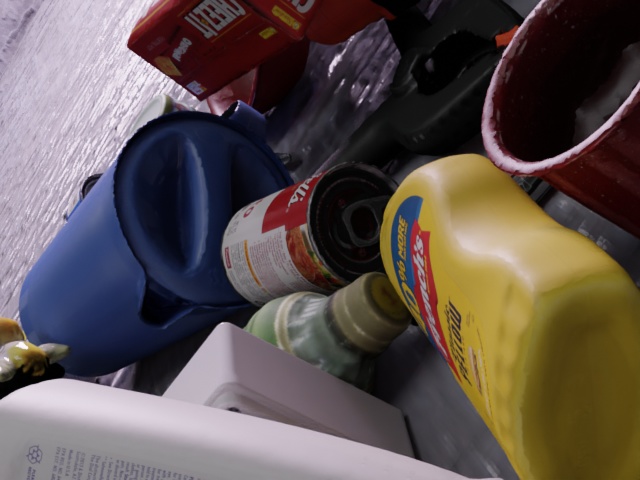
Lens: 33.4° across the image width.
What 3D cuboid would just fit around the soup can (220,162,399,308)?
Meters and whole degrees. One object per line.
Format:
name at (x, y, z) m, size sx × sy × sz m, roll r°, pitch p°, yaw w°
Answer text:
soup can at (-0.004, 0.001, 0.599) m, size 0.102 × 0.068 × 0.068 m, roll -18°, pitch 49°, yaw 56°

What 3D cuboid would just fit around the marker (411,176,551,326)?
marker at (0.079, -0.005, 0.504) m, size 0.121 × 0.020 × 0.020 m, roll -52°, pitch 26°, yaw 20°

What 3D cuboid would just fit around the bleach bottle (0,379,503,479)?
bleach bottle at (-0.008, 0.119, 0.376) m, size 0.251 × 0.068 × 0.102 m, roll 8°, pitch 98°, yaw 27°

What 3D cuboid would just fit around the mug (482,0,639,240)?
mug at (0.124, -0.057, 0.397) m, size 0.093 × 0.081 × 0.117 m, roll -19°, pitch 48°, yaw 56°

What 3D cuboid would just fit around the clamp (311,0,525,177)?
clamp at (0.054, -0.079, 0.606) m, size 0.164 × 0.036 × 0.210 m, roll -64°, pitch 22°, yaw -6°

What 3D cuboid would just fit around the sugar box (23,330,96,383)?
sugar box at (-0.225, 0.157, 0.838) m, size 0.093 × 0.048 × 0.176 m, roll 84°, pitch -165°, yaw -54°

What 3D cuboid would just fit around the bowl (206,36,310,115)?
bowl at (-0.049, -0.164, 0.825) m, size 0.162 × 0.055 × 0.162 m, roll 174°, pitch 90°, yaw -69°

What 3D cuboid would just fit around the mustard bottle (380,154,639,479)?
mustard bottle at (0.066, 0.018, 0.427) m, size 0.058 × 0.096 × 0.192 m, roll -17°, pitch 26°, yaw -7°

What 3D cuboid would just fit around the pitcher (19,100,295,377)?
pitcher at (-0.121, 0.010, 0.756) m, size 0.243 × 0.148 × 0.145 m, roll -32°, pitch 76°, yaw 52°

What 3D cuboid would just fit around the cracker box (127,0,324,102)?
cracker box at (-0.023, -0.205, 0.661) m, size 0.213 × 0.072 × 0.164 m, roll -62°, pitch 19°, yaw -17°

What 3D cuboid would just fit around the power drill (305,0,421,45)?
power drill at (0.071, -0.220, 0.660) m, size 0.185 × 0.057 × 0.187 m, roll -23°, pitch 34°, yaw 50°

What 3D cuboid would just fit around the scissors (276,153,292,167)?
scissors at (-0.077, -0.041, 0.844) m, size 0.096 × 0.016 × 0.202 m, roll -62°, pitch 24°, yaw 3°

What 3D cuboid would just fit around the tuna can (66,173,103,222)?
tuna can at (-0.175, -0.016, 0.923) m, size 0.034 × 0.086 × 0.086 m, roll -50°, pitch 27°, yaw 28°
